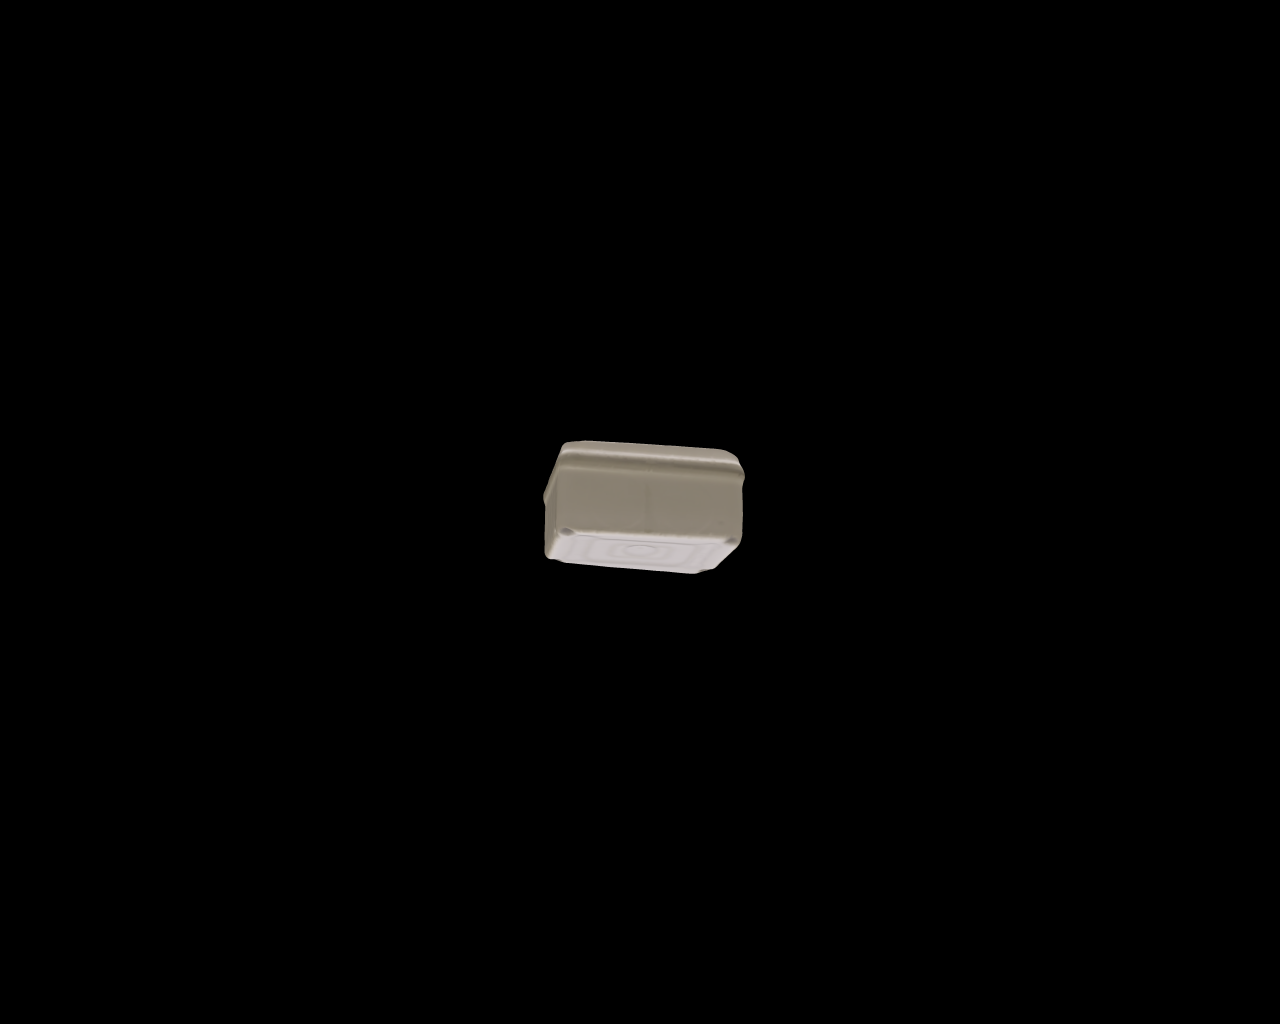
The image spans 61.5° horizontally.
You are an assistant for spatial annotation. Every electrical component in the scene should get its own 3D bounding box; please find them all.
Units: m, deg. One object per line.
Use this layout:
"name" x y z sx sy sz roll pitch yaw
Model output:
"electrical component" 0.001 -0.003 0.650 0.113 0.057 0.078 4 -19 -12
